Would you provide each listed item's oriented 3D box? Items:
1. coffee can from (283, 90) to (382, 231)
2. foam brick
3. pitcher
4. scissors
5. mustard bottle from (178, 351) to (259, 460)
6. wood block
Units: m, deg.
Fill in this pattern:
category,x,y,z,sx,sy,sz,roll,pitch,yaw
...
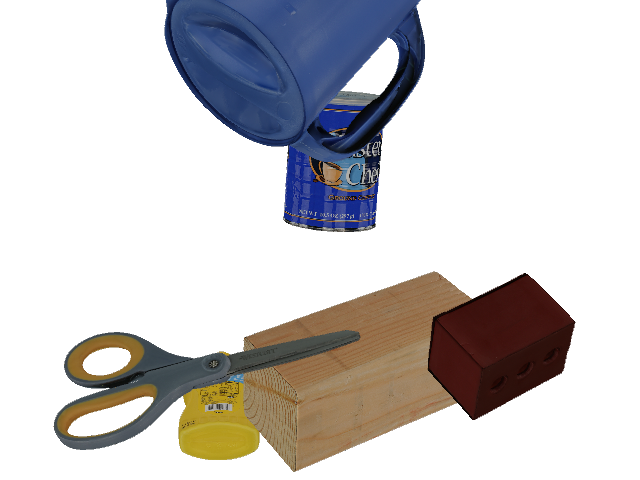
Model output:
category,x,y,z,sx,sy,sz,roll,pitch,yaw
coffee can,0.014,-0.088,1.150,0.103,0.140,0.103,4,12,-1
foam brick,0.115,0.067,0.683,0.078,0.053,0.051,-23,47,-23
pitcher,0.013,-0.185,0.817,0.145,0.149,0.242,26,58,31
scissors,-0.083,0.075,0.707,0.201,0.016,0.096,-24,46,-13
mustard bottle,-0.126,0.196,1.340,0.096,0.058,0.191,-3,26,-3
wood block,0.043,0.110,0.946,0.205,0.090,0.091,-17,36,-28
